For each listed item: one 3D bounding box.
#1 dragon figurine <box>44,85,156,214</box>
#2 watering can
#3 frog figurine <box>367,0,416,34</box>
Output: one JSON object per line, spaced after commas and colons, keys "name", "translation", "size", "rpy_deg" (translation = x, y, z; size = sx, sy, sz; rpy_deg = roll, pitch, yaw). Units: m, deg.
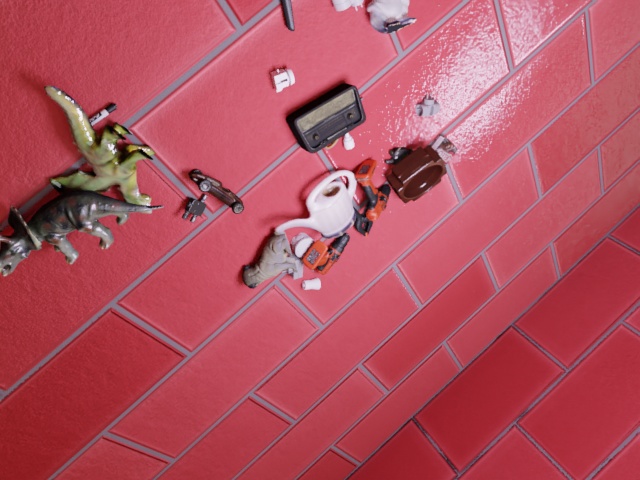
{"name": "dragon figurine", "translation": [-0.565, -0.188, 1.286], "size": [0.241, 0.124, 0.404], "rpy_deg": [-43, 136, 9]}
{"name": "watering can", "translation": [0.005, -0.088, 1.746], "size": [0.351, 0.105, 0.219], "rpy_deg": [-43, 135, -17]}
{"name": "frog figurine", "translation": [0.198, -0.692, 1.503], "size": [0.138, 0.122, 0.159], "rpy_deg": [-20, 94, -12]}
